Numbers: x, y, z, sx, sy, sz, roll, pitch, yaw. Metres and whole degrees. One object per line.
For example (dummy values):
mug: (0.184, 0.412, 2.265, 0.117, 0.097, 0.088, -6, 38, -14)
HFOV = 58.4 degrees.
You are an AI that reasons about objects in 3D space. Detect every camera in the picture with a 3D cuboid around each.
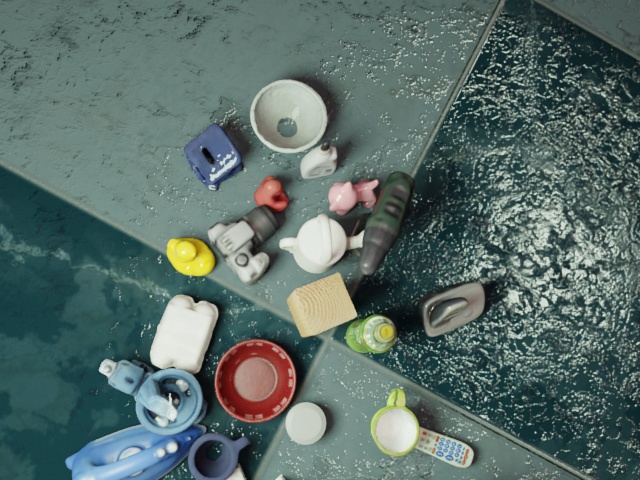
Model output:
camera: (-0.142, 0.000, 1.181, 0.137, 0.100, 0.143, -39, 86, -13)

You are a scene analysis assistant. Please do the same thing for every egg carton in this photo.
egg carton: (-0.271, 0.189, 1.142, 0.107, 0.069, 0.150, 17, 77, -4)

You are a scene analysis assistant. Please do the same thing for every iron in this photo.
iron: (-0.337, 0.404, 1.054, 0.258, 0.141, 0.118, -21, 83, -11)

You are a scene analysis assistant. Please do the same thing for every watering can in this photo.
watering can: (0.010, 0.002, 1.154, 0.173, 0.194, 0.101, -23, 83, -12)

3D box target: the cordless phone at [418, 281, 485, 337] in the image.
cordless phone: (0.286, 0.135, 1.173, 0.148, 0.185, 0.094, -23, 83, -11)

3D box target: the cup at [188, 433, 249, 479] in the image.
cup: (-0.191, 0.406, 1.099, 0.118, 0.095, 0.091, -27, 84, -12)

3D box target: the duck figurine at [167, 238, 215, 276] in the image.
duck figurine: (-0.264, 0.029, 1.165, 0.104, 0.086, 0.077, 28, 77, -2)

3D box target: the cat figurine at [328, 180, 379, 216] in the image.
cat figurine: (0.068, -0.099, 1.221, 0.128, 0.117, 0.067, -21, 83, -11)

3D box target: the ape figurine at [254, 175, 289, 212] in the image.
ape figurine: (-0.101, -0.102, 1.211, 0.076, 0.092, 0.078, -6, 80, -9)

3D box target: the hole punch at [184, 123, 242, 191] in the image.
hole punch: (-0.225, -0.174, 1.207, 0.101, 0.091, 0.108, -35, 86, -13)

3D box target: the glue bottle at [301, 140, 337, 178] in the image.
glue bottle: (0.004, -0.173, 1.198, 0.078, 0.173, 0.037, -10, 80, -9)

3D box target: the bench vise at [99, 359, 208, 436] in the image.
bench vise: (-0.311, 0.289, 1.040, 0.207, 0.219, 0.121, 11, 78, -6)

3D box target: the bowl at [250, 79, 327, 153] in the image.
bowl: (-0.070, -0.259, 1.254, 0.167, 0.074, 0.167, 2, 79, -8)

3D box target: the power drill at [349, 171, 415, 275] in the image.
power drill: (0.119, -0.021, 1.167, 0.075, 0.208, 0.230, 24, 77, -2)
